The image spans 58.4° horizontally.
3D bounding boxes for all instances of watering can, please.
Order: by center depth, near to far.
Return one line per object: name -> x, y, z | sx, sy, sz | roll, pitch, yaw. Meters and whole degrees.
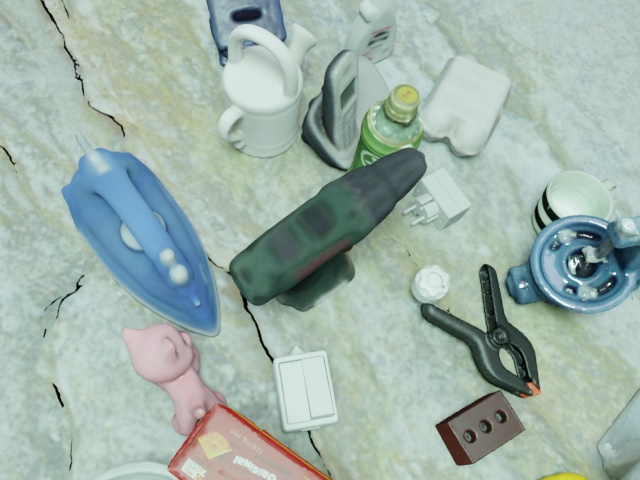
watering can -> -0.069, -0.200, 0.720 | 0.101, 0.194, 0.173 | 14, 68, -1

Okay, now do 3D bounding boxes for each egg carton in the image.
egg carton -> 0.207, -0.192, 0.817 | 0.107, 0.069, 0.150 | 26, 68, 4

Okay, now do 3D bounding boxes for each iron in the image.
iron -> -0.197, -0.005, 0.656 | 0.119, 0.141, 0.258 | -37, 77, -18

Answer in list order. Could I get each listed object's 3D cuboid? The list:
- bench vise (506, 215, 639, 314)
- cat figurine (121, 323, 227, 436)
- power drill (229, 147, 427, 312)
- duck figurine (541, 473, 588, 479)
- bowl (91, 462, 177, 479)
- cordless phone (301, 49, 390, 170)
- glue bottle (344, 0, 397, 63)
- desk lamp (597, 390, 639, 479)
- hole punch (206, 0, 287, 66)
bench vise -> 0.347, 0.006, 0.675 | 0.208, 0.220, 0.121 | -25, 73, -15
cat figurine -> -0.157, 0.142, 0.616 | 0.067, 0.118, 0.127 | -32, 75, -17
power drill -> 0.006, 0.002, 0.641 | 0.230, 0.208, 0.075 | -34, 76, -18
duck figurine -> 0.291, 0.297, 0.626 | 0.104, 0.086, 0.077 | 12, 68, -2
bowl -> -0.178, 0.310, 0.570 | 0.167, 0.075, 0.167 | 2, 68, -6
cordless phone -> 0.044, -0.191, 0.735 | 0.094, 0.185, 0.148 | 29, 68, 5
glue bottle -> 0.079, -0.310, 0.792 | 0.078, 0.173, 0.037 | -30, 74, -16
desk lamp -> 0.387, 0.230, 0.595 | 0.118, 0.213, 0.203 | 44, 70, 11
hole punch -> -0.103, -0.314, 0.816 | 0.109, 0.091, 0.101 | -13, 71, -11
